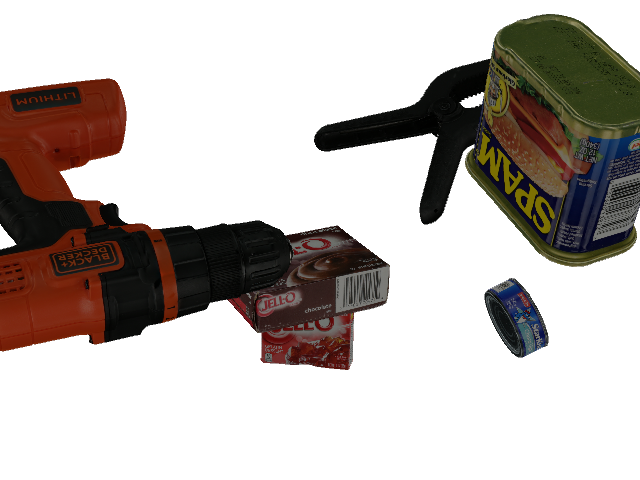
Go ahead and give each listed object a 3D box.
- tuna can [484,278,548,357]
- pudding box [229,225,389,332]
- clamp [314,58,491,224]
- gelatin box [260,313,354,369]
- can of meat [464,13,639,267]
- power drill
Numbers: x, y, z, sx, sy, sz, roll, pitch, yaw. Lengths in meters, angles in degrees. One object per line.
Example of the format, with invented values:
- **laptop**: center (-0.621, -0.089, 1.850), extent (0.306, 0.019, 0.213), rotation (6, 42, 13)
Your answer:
- **tuna can**: center (0.219, 0.087, 1.197), extent (0.033, 0.086, 0.086), rotation (-26, 3, -7)
- **pudding box**: center (-0.016, 0.027, 0.822), extent (0.113, 0.039, 0.090), rotation (-9, 25, -24)
- **clamp**: center (0.120, -0.103, 0.986), extent (0.209, 0.036, 0.165), rotation (-31, 48, -13)
- **gelatin box**: center (-0.013, 0.083, 1.031), extent (0.089, 0.073, 0.030), rotation (4, 15, 10)
- **can of meat**: center (0.121, -0.052, 0.535), extent (0.057, 0.084, 0.102), rotation (-16, 46, -20)
- **power drill**: center (-0.128, -0.022, 0.628), extent (0.184, 0.057, 0.188), rotation (-10, 43, -21)
